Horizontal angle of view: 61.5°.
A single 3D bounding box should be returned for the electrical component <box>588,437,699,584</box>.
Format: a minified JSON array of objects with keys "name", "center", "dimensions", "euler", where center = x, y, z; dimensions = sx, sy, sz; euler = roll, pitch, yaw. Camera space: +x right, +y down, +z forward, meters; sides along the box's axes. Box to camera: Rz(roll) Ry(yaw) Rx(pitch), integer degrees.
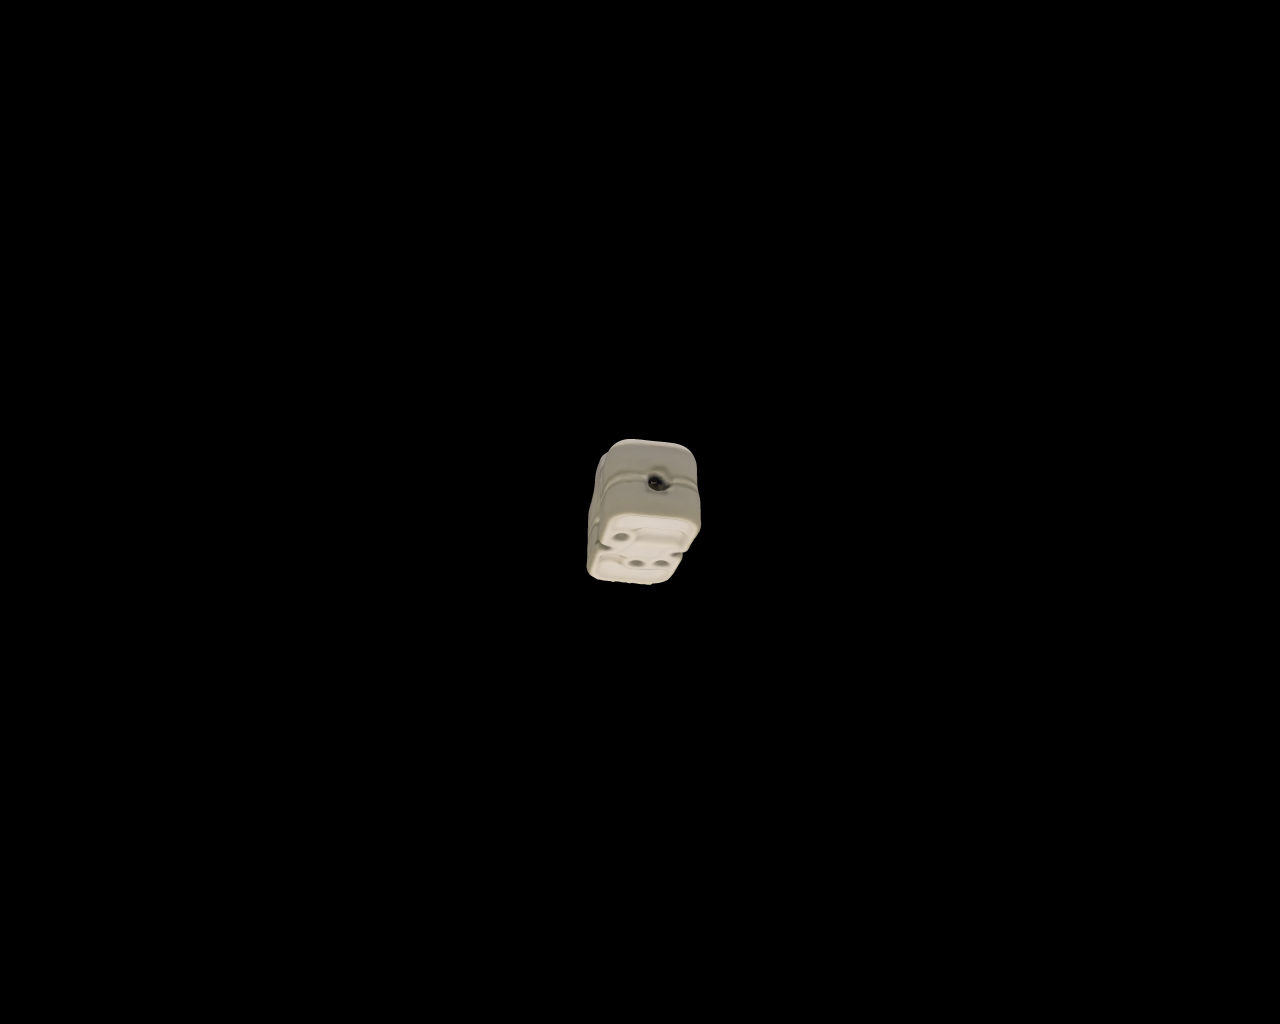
[{"name":"electrical component","center":[0.001,-0.003,0.650],"dimensions":[0.054,0.059,0.095],"euler":[5,-28,-10]}]
